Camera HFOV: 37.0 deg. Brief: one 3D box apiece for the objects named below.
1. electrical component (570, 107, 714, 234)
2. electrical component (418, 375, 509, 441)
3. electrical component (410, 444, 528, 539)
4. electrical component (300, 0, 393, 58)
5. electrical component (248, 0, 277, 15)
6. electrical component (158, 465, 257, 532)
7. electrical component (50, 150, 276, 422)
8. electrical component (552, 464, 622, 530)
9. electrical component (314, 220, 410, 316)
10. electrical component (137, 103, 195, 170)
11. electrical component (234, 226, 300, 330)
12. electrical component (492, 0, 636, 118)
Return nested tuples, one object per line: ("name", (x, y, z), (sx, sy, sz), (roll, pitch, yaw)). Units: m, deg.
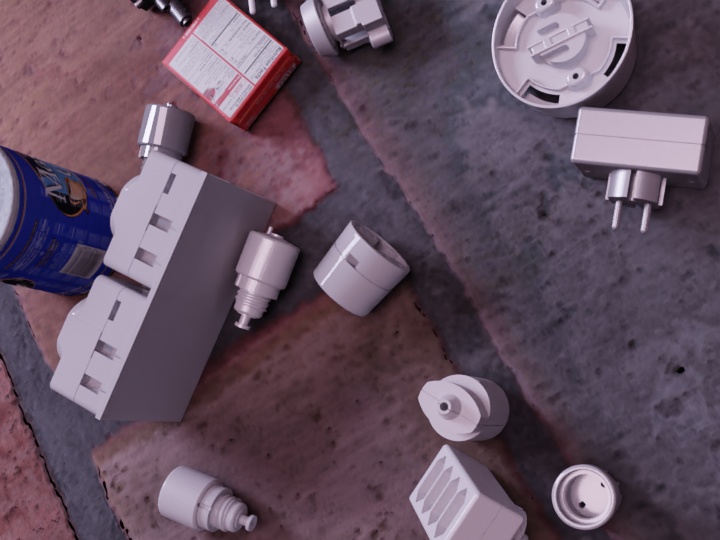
("electrical component", (0.183, -0.062, 0.707), (0.083, 0.047, 0.075), (8, 85, 23))
("electrical component", (0.068, 0.091, 0.713), (0.043, 0.081, 0.043), (-4, 81, 22))
("electrical component", (0.083, 0.164, 0.705), (0.076, 0.083, 0.047), (31, 96, -15))
("electrical component", (-0.011, -0.190, 0.808), (0.055, 0.048, 0.066), (-21, 74, 10))
("electrical component", (-0.079, -0.237, 0.841), (0.083, 0.047, 0.075), (-12, 77, 20))
("electrical component", (-0.112, 0.174, 0.796), (0.078, 0.040, 0.040), (17, 88, 23))
("electrical component", (-0.147, 0.015, 0.799), (0.060, 0.105, 0.186), (24, 92, 24))
("electrical component", (0.148, 0.145, 0.691), (0.040, 0.046, 0.040), (-4, 81, 22))
("electrical component", (0.000, 0.000, 0.770), (0.055, 0.055, 0.047), (46, 104, 22))
("electrical component", (-0.157, -0.096, 0.856), (0.040, 0.040, 0.078), (11, 86, 23))
("electrical component", (-0.075, 0.007, 0.806), (0.040, 0.040, 0.078), (21, 91, 24))
("electrical component", (0.140, -0.154, 0.730), (0.099, 0.064, 0.099), (-4, 81, 22))
